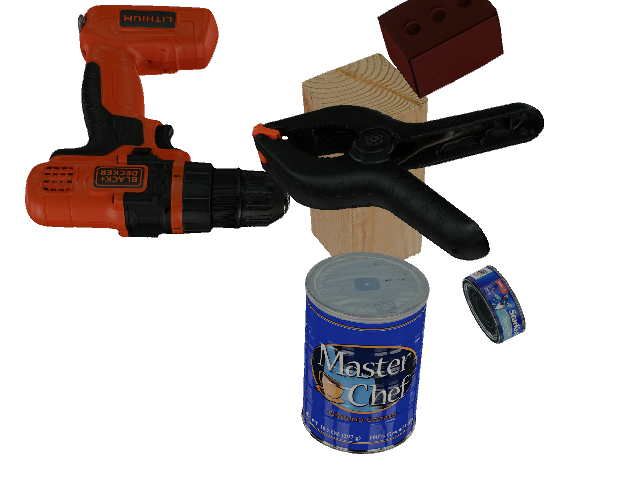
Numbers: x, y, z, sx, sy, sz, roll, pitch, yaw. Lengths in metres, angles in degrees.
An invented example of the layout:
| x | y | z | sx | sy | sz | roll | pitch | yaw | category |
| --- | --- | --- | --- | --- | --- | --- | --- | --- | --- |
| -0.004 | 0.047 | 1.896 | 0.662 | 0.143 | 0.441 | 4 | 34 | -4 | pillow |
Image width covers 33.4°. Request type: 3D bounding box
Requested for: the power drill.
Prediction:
| x | y | z | sx | sy | sz | roll | pitch | yaw | category |
| --- | --- | --- | --- | --- | --- | --- | --- | --- | --- |
| -0.115 | -0.088 | 0.786 | 0.184 | 0.187 | 0.057 | 2 | -33 | -5 | power drill |

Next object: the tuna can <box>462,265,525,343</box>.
| x | y | z | sx | sy | sz | roll | pitch | yaw | category |
| --- | --- | --- | --- | --- | --- | --- | --- | --- | --- |
| 0.197 | 0.074 | 1.217 | 0.033 | 0.086 | 0.086 | -26 | 4 | -8 | tuna can |

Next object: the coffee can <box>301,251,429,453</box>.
| x | y | z | sx | sy | sz | roll | pitch | yaw | category |
| --- | --- | --- | --- | --- | --- | --- | --- | --- | --- |
| 0.036 | 0.095 | 0.913 | 0.103 | 0.140 | 0.103 | 2 | 29 | -1 | coffee can |

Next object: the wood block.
| x | y | z | sx | sy | sz | roll | pitch | yaw | category |
| --- | --- | --- | --- | --- | --- | --- | --- | --- | --- |
| 0.046 | -0.070 | 1.072 | 0.090 | 0.206 | 0.091 | -24 | 50 | -18 | wood block |

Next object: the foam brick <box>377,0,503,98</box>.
| x | y | z | sx | sy | sz | roll | pitch | yaw | category |
| --- | --- | --- | --- | --- | --- | --- | --- | --- | --- |
| 0.093 | -0.157 | 0.816 | 0.078 | 0.053 | 0.051 | -29 | -33 | -2 | foam brick |

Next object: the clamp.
| x | y | z | sx | sy | sz | roll | pitch | yaw | category |
| --- | --- | --- | --- | --- | --- | --- | --- | --- | --- |
| 0.036 | -0.038 | 0.615 | 0.172 | 0.039 | 0.120 | 1 | 39 | 20 | clamp |
